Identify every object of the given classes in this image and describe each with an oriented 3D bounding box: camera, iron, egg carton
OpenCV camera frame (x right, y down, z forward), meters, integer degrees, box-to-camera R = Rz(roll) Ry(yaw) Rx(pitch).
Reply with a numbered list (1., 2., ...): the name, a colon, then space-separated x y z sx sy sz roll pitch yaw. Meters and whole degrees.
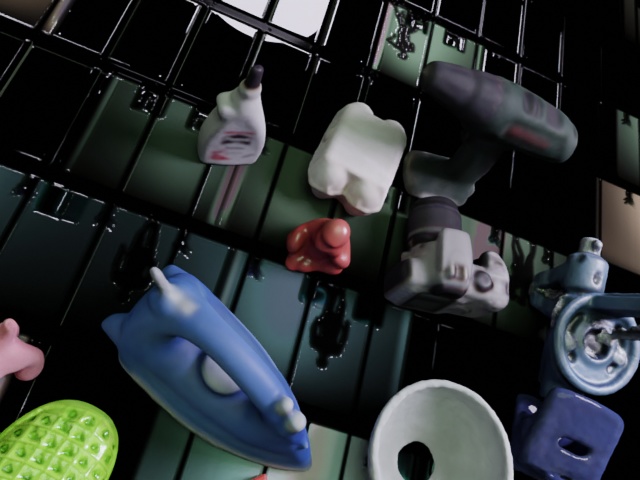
1. camera: 0.162 0.016 0.715 0.143 0.100 0.137 12 64 -15
2. iron: -0.084 0.128 0.553 0.258 0.141 0.119 43 61 1
3. egg carton: 0.049 -0.107 0.744 0.107 0.069 0.150 27 62 -8

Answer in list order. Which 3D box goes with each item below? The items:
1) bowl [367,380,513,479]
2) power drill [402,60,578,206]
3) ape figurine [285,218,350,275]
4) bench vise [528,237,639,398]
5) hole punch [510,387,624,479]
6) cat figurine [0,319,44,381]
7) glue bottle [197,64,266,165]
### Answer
1. bowl: 0.118 0.240 0.618 0.168 0.074 0.167 8 66 -17
2. power drill: 0.190 -0.126 0.724 0.230 0.208 0.075 10 65 -16
3. ape figurine: 0.006 0.002 0.668 0.078 0.092 0.076 42 61 1
4. bench vise: 0.331 0.083 0.680 0.122 0.219 0.207 1 68 -20
5. hole punch: 0.288 0.237 0.672 0.109 0.091 0.101 26 62 -8
6. cat figurine: -0.309 0.116 0.489 0.067 0.117 0.128 43 61 2
7. glue bottle: -0.090 -0.141 0.647 0.078 0.173 0.037 -6 70 -22
